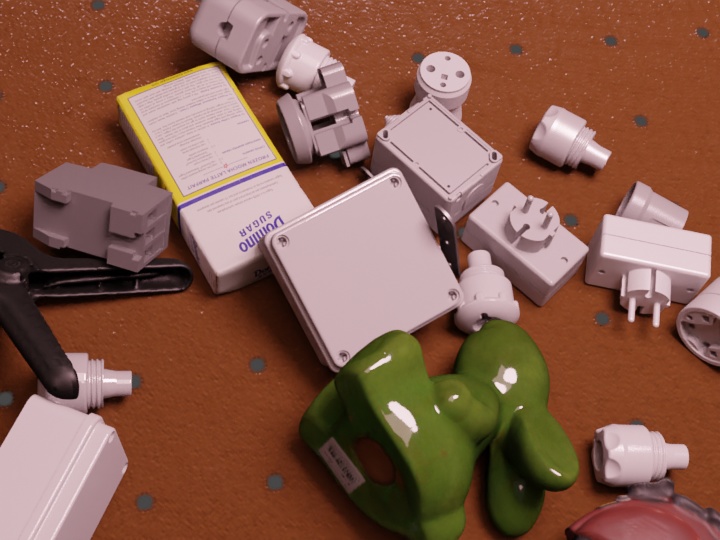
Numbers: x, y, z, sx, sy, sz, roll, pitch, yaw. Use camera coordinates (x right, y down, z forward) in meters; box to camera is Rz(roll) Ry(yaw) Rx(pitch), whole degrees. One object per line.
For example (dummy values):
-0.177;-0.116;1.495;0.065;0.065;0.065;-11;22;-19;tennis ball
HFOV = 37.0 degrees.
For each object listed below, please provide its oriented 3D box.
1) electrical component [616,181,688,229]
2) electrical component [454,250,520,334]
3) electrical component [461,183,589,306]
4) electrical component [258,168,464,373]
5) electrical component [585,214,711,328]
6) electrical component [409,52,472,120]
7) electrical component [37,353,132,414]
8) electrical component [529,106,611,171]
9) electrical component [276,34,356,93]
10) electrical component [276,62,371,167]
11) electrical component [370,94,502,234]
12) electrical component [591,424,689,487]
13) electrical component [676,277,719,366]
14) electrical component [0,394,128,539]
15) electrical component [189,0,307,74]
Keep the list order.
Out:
0.229;-0.042;0.847;0.046;0.040;0.040;28;62;3;electrical component
0.092;0.015;0.800;0.048;0.048;0.062;1;55;-5;electrical component
0.127;-0.029;0.808;0.083;0.075;0.047;42;65;16;electrical component
0.000;0.000;0.763;0.109;0.056;0.108;-29;95;-12;electrical component
0.216;0.008;0.813;0.083;0.047;0.075;12;61;1;electrical component
0.065;-0.144;0.877;0.045;0.055;0.045;2;61;-4;electrical component
-0.188;0.078;0.737;0.062;0.048;0.048;1;61;-13;electrical component
0.172;-0.102;0.872;0.062;0.043;0.043;30;63;9;electrical component
-0.035;-0.161;0.884;0.062;0.048;0.048;26;62;1;electrical component
-0.031;-0.117;0.846;0.057;0.058;0.078;-20;105;-6;electrical component
0.053;-0.084;0.839;0.062;0.061;0.096;-39;72;-23;electrical component
0.196;0.129;0.747;0.062;0.043;0.043;2;61;-5;electrical component
0.272;0.036;0.800;0.055;0.055;0.047;42;62;16;electrical component
-0.200;0.147;0.678;0.057;0.078;0.113;20;61;8;electrical component
-0.093;-0.198;0.870;0.059;0.053;0.095;33;22;12;electrical component
